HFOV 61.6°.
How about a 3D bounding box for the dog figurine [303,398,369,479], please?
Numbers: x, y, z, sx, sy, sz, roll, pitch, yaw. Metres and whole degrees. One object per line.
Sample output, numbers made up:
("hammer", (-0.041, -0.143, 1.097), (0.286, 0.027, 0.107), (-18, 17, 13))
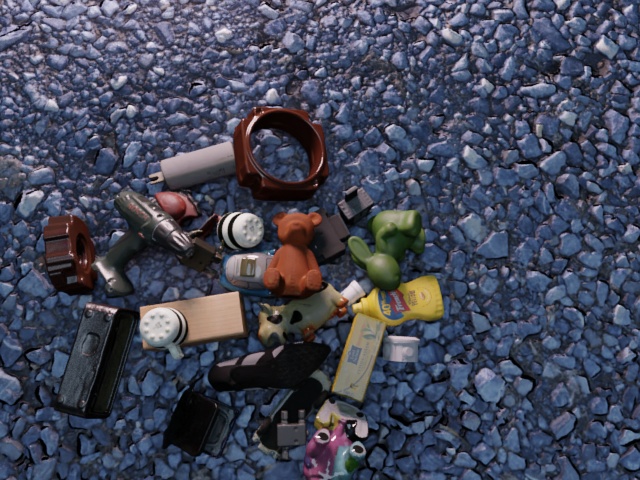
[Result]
("dog figurine", (0.013, 0.454, 1.071), (0.108, 0.191, 0.219), (19, 110, 2))

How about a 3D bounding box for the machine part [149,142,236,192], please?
("machine part", (-0.275, -0.169, 1.241), (0.243, 0.079, 0.079), (-16, 76, -5))

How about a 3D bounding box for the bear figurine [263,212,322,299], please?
("bear figurine", (-0.049, 0.020, 1.105), (0.120, 0.132, 0.196), (6, 74, -1))

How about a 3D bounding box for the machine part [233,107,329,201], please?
("machine part", (-0.087, -0.193, 1.211), (0.201, 0.087, 0.201), (-1, 74, -23))

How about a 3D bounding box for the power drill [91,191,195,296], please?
("power drill", (-0.385, 0.020, 1.140), (0.232, 0.086, 0.207), (44, 111, 22))

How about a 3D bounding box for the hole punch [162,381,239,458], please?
("hole punch", (-0.241, 0.377, 1.102), (0.116, 0.092, 0.142), (13, 76, 35))

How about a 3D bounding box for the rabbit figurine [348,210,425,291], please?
("rabbit figurine", (0.140, 0.023, 1.163), (0.159, 0.121, 0.170), (10, 64, 15))

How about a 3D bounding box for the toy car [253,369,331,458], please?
("toy car", (-0.056, 0.356, 1.115), (0.073, 0.056, 0.202), (39, 80, 3))

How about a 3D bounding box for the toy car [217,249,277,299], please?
("toy car", (-0.144, 0.066, 1.168), (0.162, 0.103, 0.109), (7, 74, -1))

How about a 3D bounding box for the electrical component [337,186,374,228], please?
("electrical component", (0.080, -0.078, 1.198), (0.075, 0.119, 0.048), (-34, 78, -11))

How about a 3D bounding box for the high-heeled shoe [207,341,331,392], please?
("high-heeled shoe", (-0.109, 0.261, 1.127), (0.249, 0.145, 0.086), (-12, 92, -21))

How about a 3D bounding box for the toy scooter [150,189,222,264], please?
("toy scooter", (-0.293, -0.046, 1.210), (0.135, 0.075, 0.184), (-32, 81, -7))

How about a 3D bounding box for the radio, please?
("radio", (-0.454, 0.244, 1.102), (0.073, 0.131, 0.229), (10, 75, 4))

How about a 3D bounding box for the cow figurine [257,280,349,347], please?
("cow figurine", (-0.049, 0.157, 1.148), (0.195, 0.085, 0.127), (-36, 61, -17))

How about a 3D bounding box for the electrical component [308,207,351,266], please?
("electrical component", (-0.002, -0.004, 1.210), (0.134, 0.058, 0.115), (-28, 79, -7))

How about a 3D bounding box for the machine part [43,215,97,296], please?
("machine part", (-0.526, 0.032, 1.142), (0.056, 0.179, 0.179), (-11, 76, -7))

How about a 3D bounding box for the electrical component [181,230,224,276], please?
("electrical component", (-0.255, 0.025, 1.161), (0.102, 0.045, 0.078), (26, 116, -15))

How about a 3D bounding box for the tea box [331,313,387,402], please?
("tea box", (0.080, 0.246, 1.123), (0.068, 0.098, 0.169), (18, 74, 3))

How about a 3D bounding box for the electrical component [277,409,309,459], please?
("electrical component", (-0.054, 0.386, 1.069), (0.063, 0.021, 0.094), (0, 80, -5))
